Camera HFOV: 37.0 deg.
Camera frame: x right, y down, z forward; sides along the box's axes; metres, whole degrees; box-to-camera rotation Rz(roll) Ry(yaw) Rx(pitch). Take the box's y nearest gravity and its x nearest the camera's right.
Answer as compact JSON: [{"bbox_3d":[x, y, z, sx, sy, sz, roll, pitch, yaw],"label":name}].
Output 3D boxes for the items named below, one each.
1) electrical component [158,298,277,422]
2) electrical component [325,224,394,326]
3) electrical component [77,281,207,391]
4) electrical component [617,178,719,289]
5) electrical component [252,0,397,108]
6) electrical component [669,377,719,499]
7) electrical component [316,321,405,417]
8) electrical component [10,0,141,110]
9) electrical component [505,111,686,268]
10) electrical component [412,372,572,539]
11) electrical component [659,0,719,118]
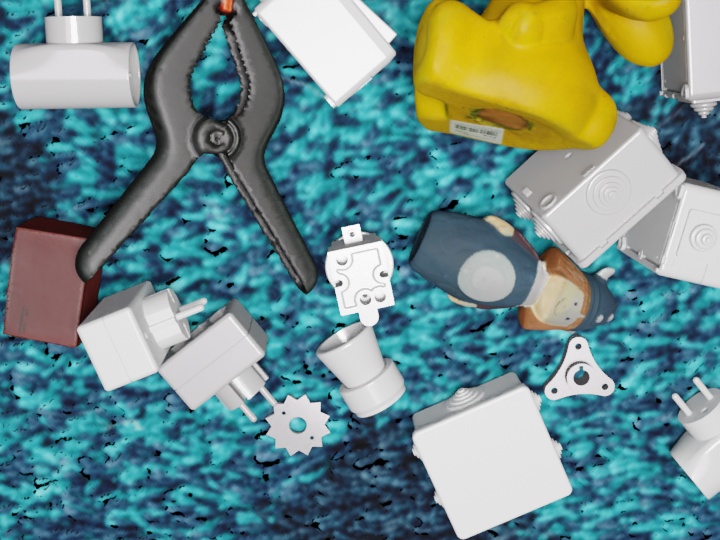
[{"bbox_3d":[-0.091,0.073,0.758,0.066,0.047,0.076,-38,100,6],"label":"electrical component"},{"bbox_3d":[0.000,0.000,0.741,0.048,0.055,0.066,-12,102,1],"label":"electrical component"},{"bbox_3d":[-0.140,0.036,0.731,0.076,0.083,0.047,-22,102,3],"label":"electrical component"},{"bbox_3d":[0.223,-0.027,0.721,0.061,0.096,0.061,12,101,-8],"label":"electrical component"},{"bbox_3d":[-0.024,-0.162,0.703,0.061,0.061,0.096,-40,100,6],"label":"electrical component"},{"bbox_3d":[0.258,0.113,0.778,0.077,0.043,0.079,-40,100,7],"label":"electrical component"},{"bbox_3d":[0.001,0.070,0.762,0.045,0.045,0.055,-30,102,5],"label":"electrical component"},{"bbox_3d":[-0.188,-0.147,0.711,0.077,0.043,0.079,-1,102,-1],"label":"electrical component"},{"bbox_3d":[0.151,-0.060,0.712,0.100,0.099,0.048,-43,112,7],"label":"electrical component"},{"bbox_3d":[0.093,0.131,0.775,0.100,0.048,0.099,-24,102,3],"label":"electrical component"},{"bbox_3d":[0.236,-0.150,0.712,0.061,0.061,0.096,-6,102,0],"label":"electrical component"}]
